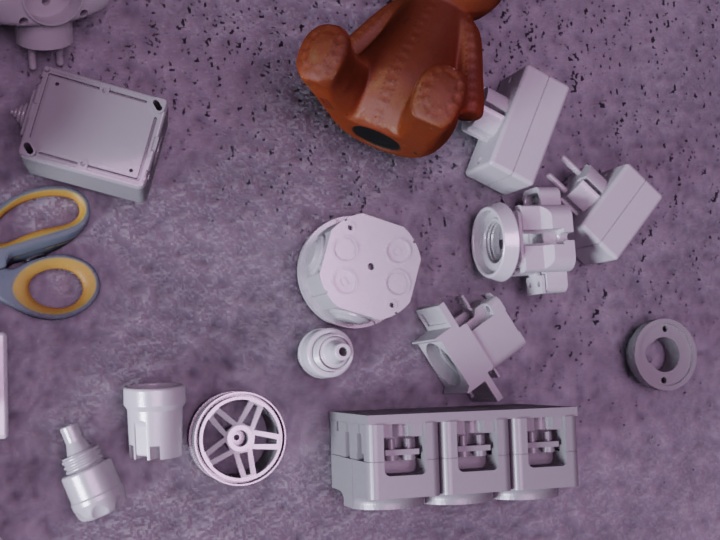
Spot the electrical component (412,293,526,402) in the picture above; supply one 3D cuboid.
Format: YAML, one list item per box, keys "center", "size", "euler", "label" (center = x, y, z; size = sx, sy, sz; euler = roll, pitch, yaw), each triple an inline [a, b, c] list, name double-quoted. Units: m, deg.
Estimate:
- center: [0.081, 0.053, 0.777]
  size: [0.064, 0.042, 0.081]
  euler: [-34, 96, -20]
  label: "electrical component"

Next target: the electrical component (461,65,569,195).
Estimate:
- center: [0.101, -0.111, 0.797]
  size: [0.076, 0.047, 0.083]
  euler: [25, 77, -14]
  label: "electrical component"

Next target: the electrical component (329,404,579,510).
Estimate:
- center: [0.063, 0.126, 0.738]
  size: [0.150, 0.089, 0.061]
  euler: [0, 85, -18]
  label: "electrical component"

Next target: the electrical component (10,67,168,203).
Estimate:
- center: [-0.178, -0.087, 0.701]
  size: [0.096, 0.061, 0.061]
  euler: [15, 80, -8]
  label: "electrical component"

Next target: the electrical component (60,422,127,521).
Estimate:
- center: [-0.176, 0.128, 0.691]
  size: [0.035, 0.035, 0.061]
  euler: [-23, 89, -19]
  label: "electrical component"

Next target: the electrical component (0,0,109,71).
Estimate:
- center: [-0.206, -0.168, 0.699]
  size: [0.077, 0.044, 0.079]
  euler: [-17, 129, -32]
  label: "electrical component"

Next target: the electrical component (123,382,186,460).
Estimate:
- center: [-0.134, 0.099, 0.705]
  size: [0.040, 0.040, 0.046]
  euler: [-1, 90, -18]
  label: "electrical component"

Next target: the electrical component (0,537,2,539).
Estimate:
- center: [-0.275, 0.164, 0.647]
  size: [0.100, 0.048, 0.099]
  euler: [-35, 96, -18]
  label: "electrical component"

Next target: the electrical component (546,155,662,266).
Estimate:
- center: [0.174, -0.054, 0.815]
  size: [0.077, 0.047, 0.065]
  euler: [42, 74, -10]
  label: "electrical component"

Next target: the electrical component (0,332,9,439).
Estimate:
- center: [-0.239, 0.071, 0.653]
  size: [0.047, 0.077, 0.065]
  euler: [-1, 85, -18]
  label: "electrical component"

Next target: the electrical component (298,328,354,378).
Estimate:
- center: [-0.020, 0.056, 0.733]
  size: [0.035, 0.061, 0.035]
  euler: [2, 84, -18]
  label: "electrical component"

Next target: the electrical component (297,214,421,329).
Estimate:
- center: [0.000, 0.000, 0.751]
  size: [0.080, 0.051, 0.080]
  euler: [2, 84, -18]
  label: "electrical component"

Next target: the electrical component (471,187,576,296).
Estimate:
- center: [0.118, -0.021, 0.789]
  size: [0.057, 0.058, 0.078]
  euler: [-2, 85, -21]
  label: "electrical component"
